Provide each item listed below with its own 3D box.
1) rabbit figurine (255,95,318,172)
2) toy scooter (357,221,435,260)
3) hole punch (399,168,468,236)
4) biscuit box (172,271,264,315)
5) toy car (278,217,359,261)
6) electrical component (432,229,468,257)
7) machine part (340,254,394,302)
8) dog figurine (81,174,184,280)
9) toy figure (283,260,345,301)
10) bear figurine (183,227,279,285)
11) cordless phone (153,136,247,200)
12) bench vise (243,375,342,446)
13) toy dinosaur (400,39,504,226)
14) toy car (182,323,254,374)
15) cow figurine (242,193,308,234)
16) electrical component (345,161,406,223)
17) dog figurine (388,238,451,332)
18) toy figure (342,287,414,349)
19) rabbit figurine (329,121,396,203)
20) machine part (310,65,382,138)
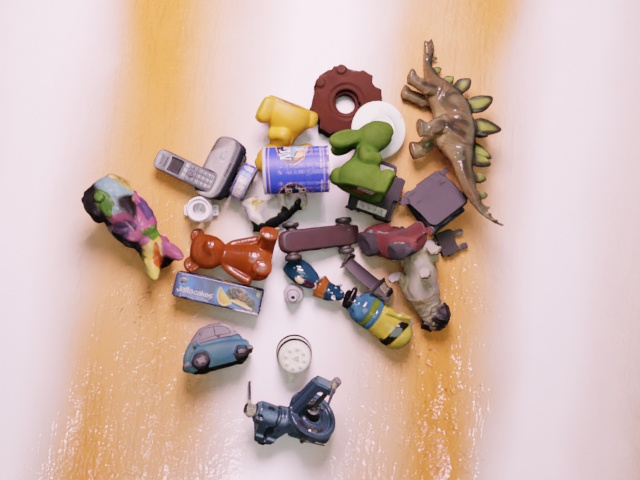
[{"bbox_3d":[-0.084,-0.228,1.232,0.162,0.122,0.173,21,103,-13],"label":"rabbit figurine"},{"bbox_3d":[0.178,-0.004,1.218,0.135,0.184,0.075,-25,109,-24],"label":"toy scooter"},{"bbox_3d":[0.272,-0.085,1.264,0.142,0.092,0.116,-38,67,0],"label":"hole punch"},{"bbox_3d":[-0.232,0.120,1.232,0.203,0.063,0.059,13,88,-4],"label":"biscuit box"},{"bbox_3d":[-0.003,-0.004,1.239,0.202,0.053,0.089,-8,88,-26],"label":"toy car"},{"bbox_3d":[0.304,0.009,1.288,0.094,0.021,0.063,-19,92,-4],"label":"electrical component"},{"bbox_3d":[0.112,0.088,1.255,0.139,0.084,0.039,39,114,5],"label":"machine part"},{"bbox_3d":[-0.398,-0.021,1.169,0.108,0.191,0.219,-41,77,-9],"label":"dog figurine"},{"bbox_3d":[-0.013,0.095,1.248,0.154,0.058,0.064,36,65,0],"label":"toy figure"},{"bbox_3d":[-0.202,0.025,1.206,0.196,0.132,0.120,16,65,-8],"label":"bear figurine"},{"bbox_3d":[-0.271,-0.183,1.221,0.184,0.089,0.146,25,89,1],"label":"cordless phone"},{"bbox_3d":[-0.044,0.370,1.196,0.223,0.129,0.240,31,121,-11],"label":"bench vise"},{"bbox_3d":[0.305,-0.249,1.223,0.199,0.105,0.471,-6,77,-7],"label":"toy dinosaur"},{"bbox_3d":[-0.237,0.240,1.215,0.162,0.109,0.103,-14,73,-12],"label":"toy car"},{"bbox_3d":[-0.087,-0.077,1.238,0.167,0.068,0.098,-20,97,0],"label":"cow figurine"},{"bbox_3d":[0.133,-0.118,1.259,0.115,0.058,0.134,21,88,-6],"label":"electrical component"},{"bbox_3d":[0.251,0.101,1.264,0.190,0.121,0.172,56,48,-34],"label":"dog figurine"},{"bbox_3d":[0.133,0.182,1.248,0.180,0.082,0.089,30,91,-7],"label":"toy figure"},{"bbox_3d":[0.097,-0.184,1.182,0.159,0.121,0.170,18,80,6],"label":"rabbit figurine"},{"bbox_3d":[0.060,-0.317,1.254,0.179,0.056,0.179,0,91,-4],"label":"machine part"}]
